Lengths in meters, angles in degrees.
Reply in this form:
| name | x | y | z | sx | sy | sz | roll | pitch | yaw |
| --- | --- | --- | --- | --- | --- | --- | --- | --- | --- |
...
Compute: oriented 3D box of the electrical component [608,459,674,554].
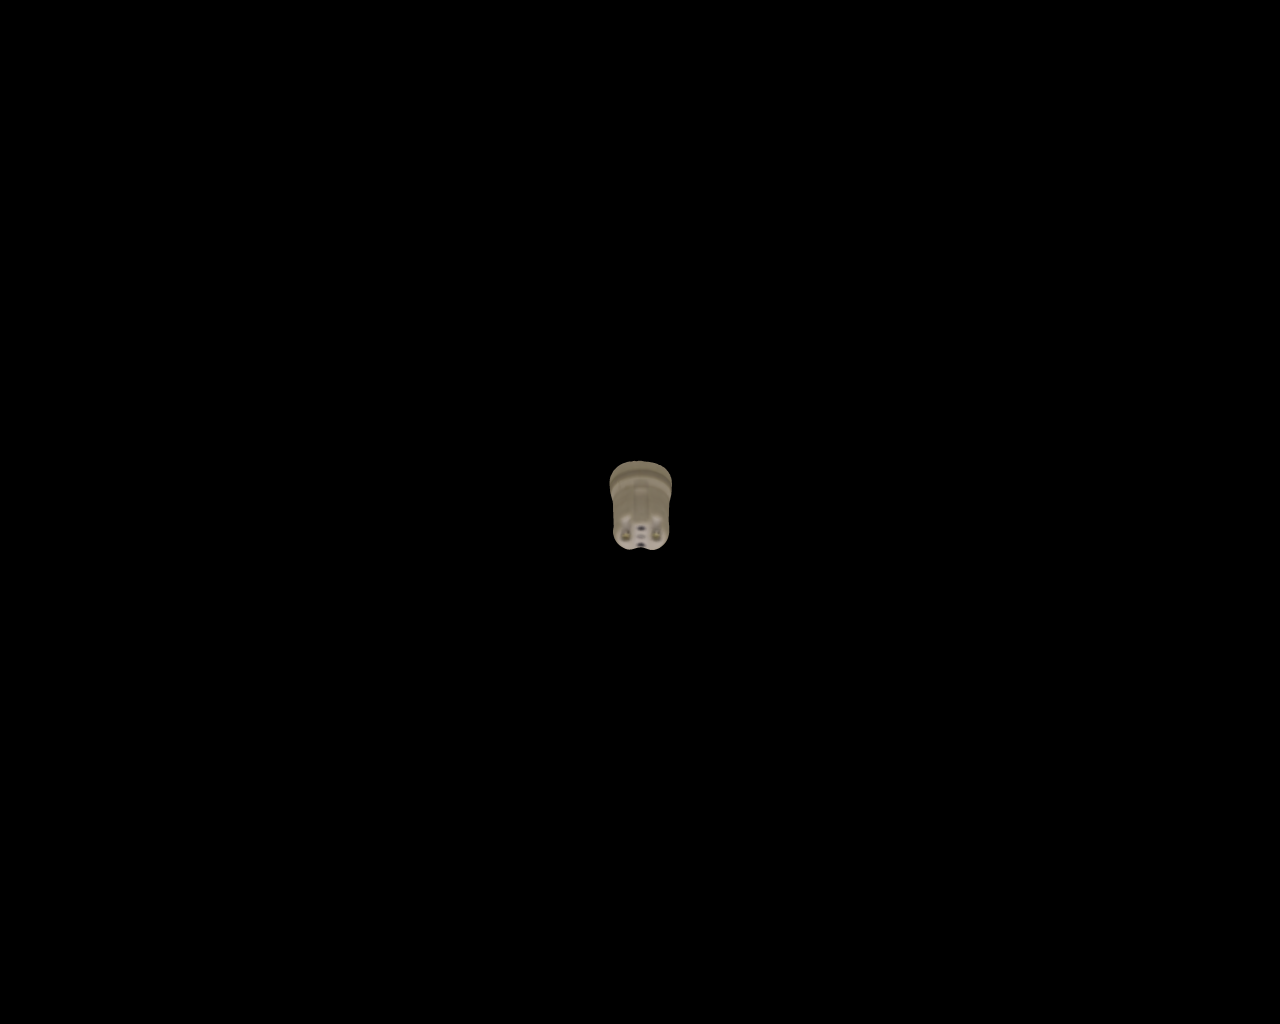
| name | x | y | z | sx | sy | sz | roll | pitch | yaw |
| --- | --- | --- | --- | --- | --- | --- | --- | --- | --- |
| electrical component | 0.001 | -0.003 | 0.650 | 0.040 | 0.046 | 0.040 | 0 | -35 | 0 |
